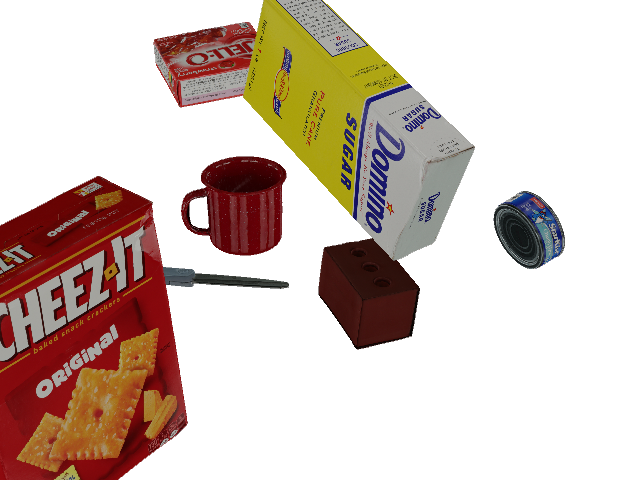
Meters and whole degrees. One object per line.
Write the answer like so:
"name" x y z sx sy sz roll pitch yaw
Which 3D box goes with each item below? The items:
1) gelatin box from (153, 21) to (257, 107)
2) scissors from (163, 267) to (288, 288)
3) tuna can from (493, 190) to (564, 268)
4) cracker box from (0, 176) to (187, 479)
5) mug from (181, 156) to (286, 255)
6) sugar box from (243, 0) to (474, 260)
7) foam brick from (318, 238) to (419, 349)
"gelatin box" -0.087 -0.149 0.893 0.089 0.030 0.073 -14 42 -16
"scissors" -0.137 0.039 0.960 0.202 0.016 0.096 9 20 10
"tuna can" 0.237 -0.011 1.220 0.033 0.086 0.086 -29 11 -20
"cracker box" -0.183 0.086 0.766 0.072 0.214 0.163 23 41 34
"mug" -0.095 -0.035 1.171 0.117 0.081 0.093 -10 32 -16
"sugar box" 0.019 -0.080 0.712 0.048 0.176 0.093 -21 -33 -30
"foam brick" 0.038 0.042 0.866 0.052 0.051 0.078 -11 37 -22
